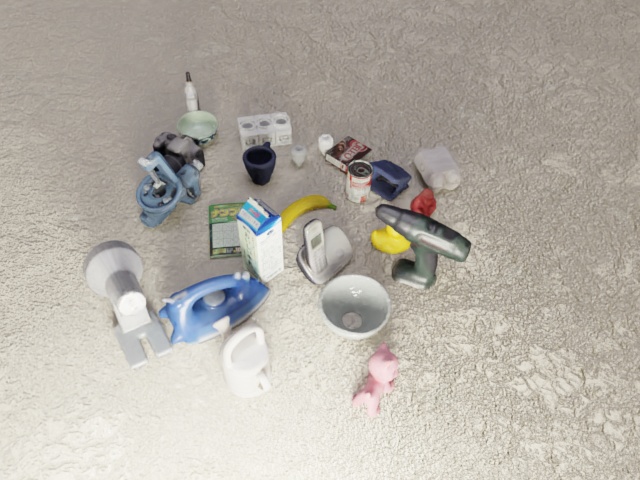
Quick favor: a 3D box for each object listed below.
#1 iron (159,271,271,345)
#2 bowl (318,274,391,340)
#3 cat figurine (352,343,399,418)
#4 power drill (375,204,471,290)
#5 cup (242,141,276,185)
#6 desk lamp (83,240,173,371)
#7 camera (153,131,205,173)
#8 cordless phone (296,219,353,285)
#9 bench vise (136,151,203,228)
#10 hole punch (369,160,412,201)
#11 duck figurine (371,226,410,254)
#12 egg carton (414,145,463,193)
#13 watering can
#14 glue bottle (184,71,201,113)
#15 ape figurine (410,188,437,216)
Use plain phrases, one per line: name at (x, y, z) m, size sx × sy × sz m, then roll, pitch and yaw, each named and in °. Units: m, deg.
iron at (-0.230, 0.126, 1.279) m, size 0.259 × 0.141 × 0.118 m, roll -23°, pitch 55°, yaw -20°
bowl at (0.077, 0.164, 1.305) m, size 0.167 × 0.075 × 0.167 m, roll 1°, pitch 50°, yaw -1°
cat figurine at (0.121, 0.282, 1.181) m, size 0.067 × 0.118 × 0.128 m, roll 25°, pitch 54°, yaw 17°
power drill at (0.228, 0.020, 1.343) m, size 0.229 × 0.208 × 0.076 m, roll 17°, pitch 52°, yaw 11°
cup at (-0.161, -0.209, 1.588) m, size 0.091 × 0.095 × 0.118 m, roll 14°, pitch 51°, yaw 9°
desk lamp at (-0.406, 0.132, 1.219) m, size 0.118 × 0.214 × 0.202 m, roll -26°, pitch 56°, yaw -21°
camera at (-0.413, -0.229, 1.590) m, size 0.143 × 0.101 × 0.137 m, roll 23°, pitch 53°, yaw 16°
cordless phone at (0.013, 0.005, 1.361) m, size 0.094 × 0.185 × 0.148 m, roll 34°, pitch 57°, yaw 24°
bench vise at (-0.394, -0.161, 1.458) m, size 0.121 × 0.220 × 0.207 m, roll 17°, pitch 52°, yaw 11°
hole punch at (0.190, -0.181, 1.584) m, size 0.108 × 0.091 × 0.101 m, roll 37°, pitch 58°, yaw 25°
duck figurine at (0.183, -0.018, 1.452) m, size 0.104 × 0.086 × 0.077 m, roll 5°, pitch 50°, yaw 2°
egg carton at (0.331, -0.203, 1.622) m, size 0.107 × 0.069 × 0.150 m, roll -12°, pitch 52°, yaw -12°
watering can at (-0.158, 0.230, 1.162) m, size 0.172 × 0.194 × 0.101 m, roll 25°, pitch 54°, yaw 17°
glue bottle at (-0.382, -0.424, 1.705) m, size 0.037 × 0.173 × 0.078 m, roll -6°, pitch 51°, yaw -7°
ape figurine at (0.277, -0.097, 1.518) m, size 0.078 × 0.092 × 0.076 m, roll -18°, pitch 53°, yaw -17°
